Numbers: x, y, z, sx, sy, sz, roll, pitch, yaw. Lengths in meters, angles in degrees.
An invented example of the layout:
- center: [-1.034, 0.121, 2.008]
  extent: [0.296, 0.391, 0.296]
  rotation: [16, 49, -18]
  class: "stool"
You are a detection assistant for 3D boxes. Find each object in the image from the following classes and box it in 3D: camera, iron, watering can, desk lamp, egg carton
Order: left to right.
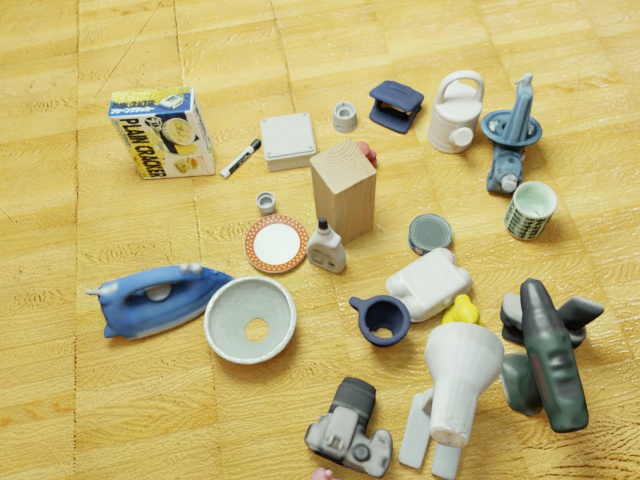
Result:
- center: [-0.289, 0.087, 1.051]
  extent: [0.258, 0.141, 0.118]
  rotation: [-18, 63, -7]
  class: "iron"
- center: [0.060, 0.304, 0.946]
  extent: [0.143, 0.101, 0.137]
  rotation: [18, 65, 12]
  class: "camera"
- center: [0.204, 0.084, 1.070]
  extent: [0.150, 0.069, 0.107]
  rotation: [-31, 66, -13]
  class: "egg carton"
- center: [0.206, 0.255, 0.901]
  extent: [0.117, 0.214, 0.203]
  rotation: [15, 64, 10]
  class: "desk lamp"
- center: [0.285, -0.267, 1.177]
  extent: [0.101, 0.194, 0.172]
  rotation: [-20, 64, -7]
  class: "watering can"

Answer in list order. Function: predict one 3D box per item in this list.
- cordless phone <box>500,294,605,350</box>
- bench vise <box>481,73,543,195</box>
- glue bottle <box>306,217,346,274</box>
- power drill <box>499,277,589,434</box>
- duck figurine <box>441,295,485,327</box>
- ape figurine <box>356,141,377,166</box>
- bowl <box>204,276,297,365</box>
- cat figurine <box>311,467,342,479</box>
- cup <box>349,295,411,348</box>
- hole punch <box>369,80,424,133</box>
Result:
- center: [0.392, 0.120, 0.978]
  extent: [0.147, 0.185, 0.094]
  rotation: [16, 65, 11]
  class: "cordless phone"
- center: [0.391, -0.203, 1.124]
  extent: [0.121, 0.220, 0.207]
  rotation: [-9, 63, -2]
  class: "bench vise"
- center: [0.010, 0.004, 1.062]
  extent: [0.078, 0.173, 0.037]
  rotation: [24, 66, 14]
  class: "glue bottle"
- center: [0.351, 0.200, 0.925]
  extent: [0.075, 0.208, 0.229]
  rotation: [-11, 63, -3]
  class: "power drill"
- center: [0.261, 0.148, 1.025]
  extent: [0.077, 0.086, 0.104]
  rotation: [-7, 63, -1]
  class: "duck figurine"
- center: [0.084, -0.170, 1.193]
  extent: [0.078, 0.092, 0.076]
  rotation: [-26, 64, -10]
  class: "ape figurine"
- center: [-0.123, 0.155, 1.046]
  extent: [0.167, 0.075, 0.167]
  rotation: [-1, 63, 2]
  class: "bowl"
- center: [-0.010, 0.415, 0.882]
  extent: [0.067, 0.118, 0.128]
  rotation: [24, 66, 14]
  class: "cat figurine"
- center: [0.101, 0.150, 1.027]
  extent: [0.117, 0.095, 0.092]
  rotation: [30, 68, 17]
  class: "cup"
- center: [0.167, -0.310, 1.262]
  extent: [0.108, 0.091, 0.101]
  rotation: [27, 67, 15]
  class: "hole punch"
